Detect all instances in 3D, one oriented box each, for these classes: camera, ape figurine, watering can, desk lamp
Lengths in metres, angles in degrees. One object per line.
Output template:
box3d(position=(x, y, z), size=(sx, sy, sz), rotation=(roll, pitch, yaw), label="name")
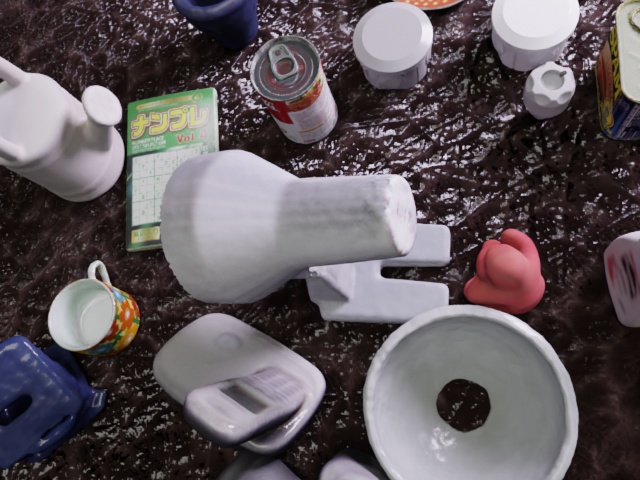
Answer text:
box3d(position=(-0.020, 0.228, 0.477), size=(0.136, 0.101, 0.143), rotation=(38, 86, 18), label="camera")
box3d(position=(0.160, 0.027, 0.497), size=(0.078, 0.092, 0.076), rotation=(-34, 71, 1), label="ape figurine")
box3d(position=(-0.282, -0.118, 0.573), size=(0.173, 0.194, 0.101), rotation=(-27, 72, 4), label="watering can")
box3d(position=(0.004, 0.002, 0.472), size=(0.203, 0.214, 0.118), rotation=(1, 76, 12), label="desk lamp")

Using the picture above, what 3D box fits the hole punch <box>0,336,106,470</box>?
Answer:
box3d(position=(-0.286, 0.157, 0.556), size=(0.108, 0.091, 0.101), rotation=(-40, 71, 0), label="hole punch")

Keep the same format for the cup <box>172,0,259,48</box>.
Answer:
box3d(position=(-0.092, -0.262, 0.624), size=(0.117, 0.095, 0.091), rotation=(-28, 72, 4), label="cup")

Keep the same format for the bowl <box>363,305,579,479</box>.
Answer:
box3d(position=(0.123, 0.142, 0.484), size=(0.167, 0.075, 0.167), rotation=(-3, 75, 11), label="bowl")

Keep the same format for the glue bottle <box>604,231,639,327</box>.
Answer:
box3d(position=(0.260, 0.021, 0.435), size=(0.037, 0.173, 0.078), rotation=(-12, 73, 9), label="glue bottle")

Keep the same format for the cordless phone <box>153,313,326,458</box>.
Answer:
box3d(position=(-0.082, 0.117, 0.475), size=(0.147, 0.185, 0.094), rotation=(25, 82, 17), label="cordless phone")
